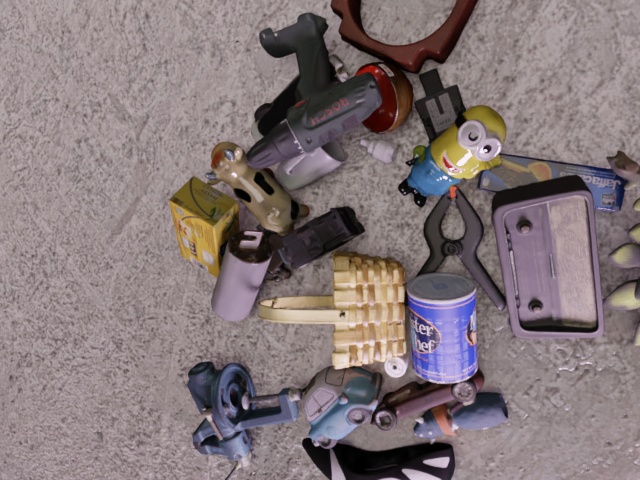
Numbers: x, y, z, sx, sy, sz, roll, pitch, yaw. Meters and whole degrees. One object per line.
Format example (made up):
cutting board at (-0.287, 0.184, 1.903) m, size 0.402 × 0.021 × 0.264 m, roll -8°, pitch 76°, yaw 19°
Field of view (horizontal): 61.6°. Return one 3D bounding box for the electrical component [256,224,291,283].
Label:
electrical component at (-0.090, 0.029, 0.971) m, size 0.102 × 0.045 × 0.078 m, roll 34°, pitch 75°, yaw 10°

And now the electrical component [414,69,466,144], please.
electrical component at (0.192, -0.217, 0.857) m, size 0.075 × 0.048 × 0.119 m, roll -16°, pitch 91°, yaw 17°

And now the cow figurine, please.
cow figurine at (-0.116, -0.090, 0.924) m, size 0.085 × 0.127 × 0.195 m, roll -44°, pitch 83°, yaw 13°

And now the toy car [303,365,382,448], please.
toy car at (0.026, 0.268, 0.913) m, size 0.103 × 0.109 × 0.161 m, roll 43°, pitch 114°, yaw -3°

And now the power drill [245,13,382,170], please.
power drill at (-0.034, -0.236, 0.836) m, size 0.232 × 0.086 × 0.207 m, roll -20°, pitch 67°, yaw 11°

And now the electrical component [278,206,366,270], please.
electrical component at (-0.002, -0.003, 0.900) m, size 0.134 × 0.115 × 0.058 m, roll -30°, pitch 83°, yaw 16°

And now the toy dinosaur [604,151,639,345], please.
toy dinosaur at (0.514, 0.078, 0.729) m, size 0.198 × 0.105 × 0.471 m, roll -40°, pitch 98°, yaw 5°

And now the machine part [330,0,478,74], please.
machine part at (0.136, -0.380, 0.841) m, size 0.201 × 0.087 × 0.201 m, roll 29°, pitch 104°, yaw 14°

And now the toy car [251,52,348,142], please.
toy car at (-0.038, -0.237, 0.925) m, size 0.202 × 0.056 × 0.073 m, roll -42°, pitch 75°, yaw 15°

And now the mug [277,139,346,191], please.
mug at (-0.025, -0.129, 0.907) m, size 0.107 × 0.109 × 0.081 m, roll -40°, pitch 88°, yaw 30°

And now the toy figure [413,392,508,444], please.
toy figure at (0.227, 0.291, 0.882) m, size 0.154 × 0.058 × 0.064 m, roll -22°, pitch 81°, yaw 23°

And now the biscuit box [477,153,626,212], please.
biscuit box at (0.346, -0.088, 0.811) m, size 0.203 × 0.059 × 0.062 m, roll 11°, pitch 98°, yaw 16°

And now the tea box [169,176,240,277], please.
tea box at (-0.196, -0.018, 0.936) m, size 0.098 × 0.068 × 0.169 m, roll 30°, pitch 147°, yaw 12°

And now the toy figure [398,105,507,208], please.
toy figure at (0.197, -0.128, 0.812) m, size 0.180 × 0.082 × 0.089 m, roll -42°, pitch 37°, yaw 42°

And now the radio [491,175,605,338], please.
radio at (0.331, 0.030, 0.784) m, size 0.131 × 0.073 × 0.229 m, roll -8°, pitch 109°, yaw 21°

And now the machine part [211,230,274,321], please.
machine part at (-0.137, 0.065, 0.931) m, size 0.079 × 0.079 × 0.243 m, roll 36°, pitch 134°, yaw 12°

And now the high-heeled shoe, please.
high-heeled shoe at (0.100, 0.362, 0.918) m, size 0.249 × 0.086 × 0.145 m, roll 26°, pitch 99°, yaw 9°

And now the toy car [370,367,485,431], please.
toy car at (0.170, 0.253, 0.880) m, size 0.202 × 0.089 × 0.053 m, roll -26°, pitch 89°, yaw 19°

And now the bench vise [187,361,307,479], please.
bench vise at (-0.133, 0.314, 0.969) m, size 0.241 × 0.129 × 0.223 m, roll -16°, pitch 92°, yaw 22°
